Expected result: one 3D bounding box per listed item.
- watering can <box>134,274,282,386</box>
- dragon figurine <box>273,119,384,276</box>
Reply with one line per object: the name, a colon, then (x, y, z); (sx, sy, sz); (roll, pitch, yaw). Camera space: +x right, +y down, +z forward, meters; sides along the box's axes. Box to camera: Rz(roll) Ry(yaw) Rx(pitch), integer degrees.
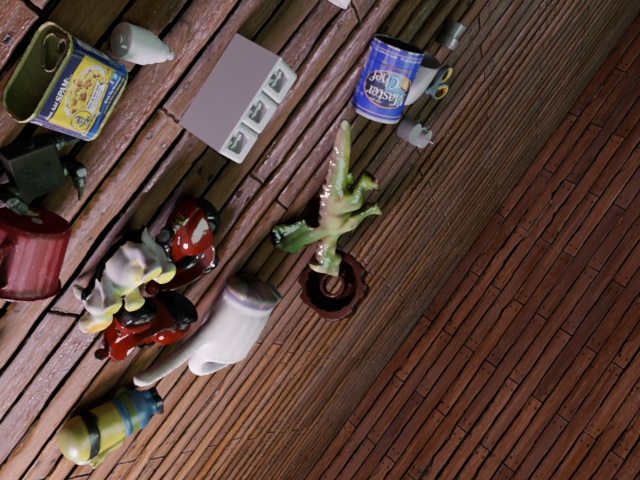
watering can: (-0.194, 0.176, 1.011); (0.223, 0.105, 0.347); (-60, 159, 9)
dragon figurine: (0.003, -0.056, 1.108); (0.245, 0.124, 0.401); (-39, 142, -13)
